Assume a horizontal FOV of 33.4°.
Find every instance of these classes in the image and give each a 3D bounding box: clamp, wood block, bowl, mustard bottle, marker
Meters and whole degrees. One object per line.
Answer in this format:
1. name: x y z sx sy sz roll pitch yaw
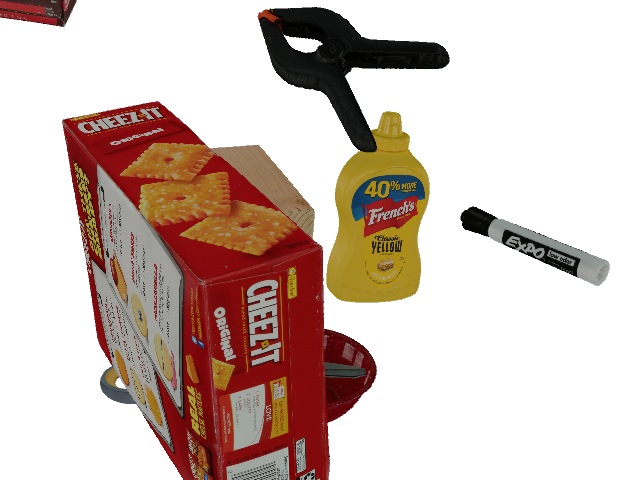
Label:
1. clamp: 0.024 -0.161 0.930 0.120 0.172 0.039 -40 -22 -20
2. wood block: -0.088 -0.039 1.334 0.090 0.090 0.206 -5 29 -21
3. bowl: -0.019 0.160 1.193 0.162 0.055 0.162 2 27 -1
4. mustard bottle: 0.061 -0.034 1.072 0.096 0.192 0.058 -2 21 -19
5. marker: 0.152 0.002 0.773 0.121 0.020 0.020 26 17 38

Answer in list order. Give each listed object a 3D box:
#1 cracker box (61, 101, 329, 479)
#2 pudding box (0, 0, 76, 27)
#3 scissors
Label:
1. cracker box: -0.072 0.034 0.602 0.072 0.164 0.214 -16 33 -23
2. pudding box: -0.243 -0.222 0.878 0.090 0.039 0.113 8 36 -4
3. scissors: -0.076 0.101 0.796 0.202 0.016 0.096 12 36 22
